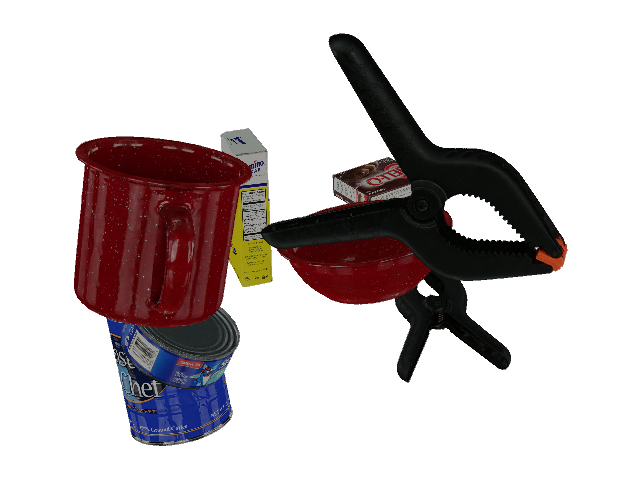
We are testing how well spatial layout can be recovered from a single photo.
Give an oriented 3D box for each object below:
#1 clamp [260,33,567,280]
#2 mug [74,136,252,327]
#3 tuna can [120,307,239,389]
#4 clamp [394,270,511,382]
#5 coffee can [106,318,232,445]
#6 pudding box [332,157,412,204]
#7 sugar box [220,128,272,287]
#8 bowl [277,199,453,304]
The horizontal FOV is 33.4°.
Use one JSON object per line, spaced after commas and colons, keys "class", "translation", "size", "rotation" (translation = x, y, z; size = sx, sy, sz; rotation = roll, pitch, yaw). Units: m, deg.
{"class": "clamp", "translation": [0.071, -0.040, 0.724], "size": [0.210, 0.165, 0.036], "rotation": [19, 27, 11]}
{"class": "mug", "translation": [-0.084, -0.001, 0.563], "size": [0.093, 0.081, 0.117], "rotation": [3, 19, -22]}
{"class": "tuna can", "translation": [-0.107, 0.073, 0.810], "size": [0.086, 0.034, 0.086], "rotation": [21, 26, -11]}
{"class": "clamp", "translation": [0.136, 0.082, 1.152], "size": [0.120, 0.171, 0.039], "rotation": [4, -44, -7]}
{"class": "coffee can", "translation": [-0.147, 0.112, 1.034], "size": [0.103, 0.140, 0.103], "rotation": [-8, 16, 2]}
{"class": "pudding box", "translation": [0.088, -0.082, 1.596], "size": [0.113, 0.039, 0.090], "rotation": [-22, 35, -30]}
{"class": "sugar box", "translation": [-0.093, -0.041, 1.326], "size": [0.048, 0.176, 0.093], "rotation": [-11, 25, -14]}
{"class": "bowl", "translation": [0.043, 0.015, 0.973], "size": [0.162, 0.055, 0.162], "rotation": [-9, 20, 3]}
